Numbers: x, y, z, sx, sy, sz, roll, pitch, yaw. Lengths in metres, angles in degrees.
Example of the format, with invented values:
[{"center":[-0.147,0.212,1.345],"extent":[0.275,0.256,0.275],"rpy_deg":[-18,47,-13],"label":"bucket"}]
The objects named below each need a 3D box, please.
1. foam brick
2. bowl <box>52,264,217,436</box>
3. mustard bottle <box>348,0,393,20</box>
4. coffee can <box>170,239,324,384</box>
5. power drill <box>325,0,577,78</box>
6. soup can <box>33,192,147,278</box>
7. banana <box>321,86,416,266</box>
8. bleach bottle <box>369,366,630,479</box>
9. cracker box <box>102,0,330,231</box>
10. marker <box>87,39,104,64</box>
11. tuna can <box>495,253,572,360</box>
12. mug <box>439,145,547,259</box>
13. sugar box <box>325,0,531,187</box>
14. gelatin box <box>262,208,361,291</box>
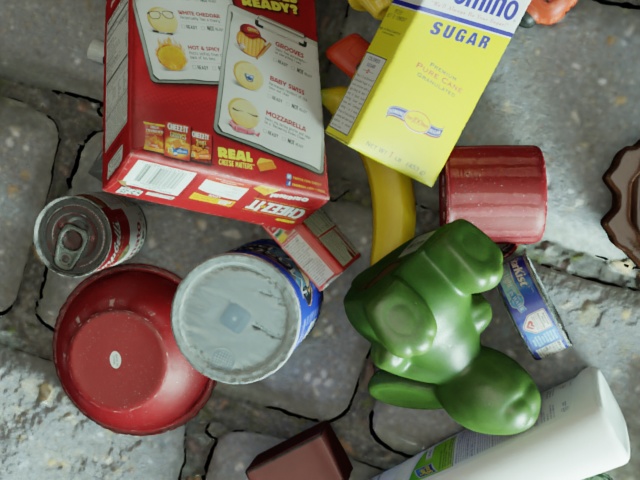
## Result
[{"center":[-0.017,0.203,0.942],"extent":[0.078,0.053,0.051],"rpy_deg":[-29,90,11],"label":"foam brick"},{"center":[-0.172,0.103,0.955],"extent":[0.162,0.055,0.162],"rpy_deg":[1,94,8],"label":"bowl"},{"center":[0.011,-0.253,0.861],"extent":[0.096,0.058,0.192],"rpy_deg":[-31,66,10],"label":"mustard bottle"},{"center":[-0.056,0.055,0.890],"extent":[0.103,0.140,0.103],"rpy_deg":[1,95,8],"label":"coffee can"},{"center":[0.092,-0.201,0.889],"extent":[0.184,0.057,0.188],"rpy_deg":[43,100,5],"label":"power drill"},{"center":[-0.197,-0.007,0.925],"extent":[0.068,0.102,0.068],"rpy_deg":[1,95,8],"label":"soup can"},{"center":[0.045,-0.051,0.917],"extent":[0.069,0.037,0.198],"rpy_deg":[-21,96,5],"label":"banana"},{"center":[0.132,0.193,0.906],"extent":[0.251,0.102,0.068],"rpy_deg":[-26,96,18],"label":"bleach bottle"},{"center":[-0.083,-0.126,0.834],"extent":[0.164,0.072,0.213],"rpy_deg":[11,60,-29],"label":"cracker box"},{"center":[-0.148,-0.150,0.948],"extent":[0.121,0.020,0.020],"rpy_deg":[20,97,6],"label":"marker"},{"center":[0.175,0.056,0.885],"extent":[0.034,0.086,0.086],"rpy_deg":[-27,91,12],"label":"tuna can"},{"center":[0.142,-0.028,0.888],"extent":[0.081,0.093,0.117],"rpy_deg":[-1,125,3],"label":"mug"},{"center":[0.086,-0.139,0.823],"extent":[0.093,0.048,0.176],"rpy_deg":[22,100,-33],"label":"sugar box"},{"center":[-0.006,0.001,0.904],"extent":[0.030,0.089,0.073],"rpy_deg":[-42,88,14],"label":"gelatin box"}]
